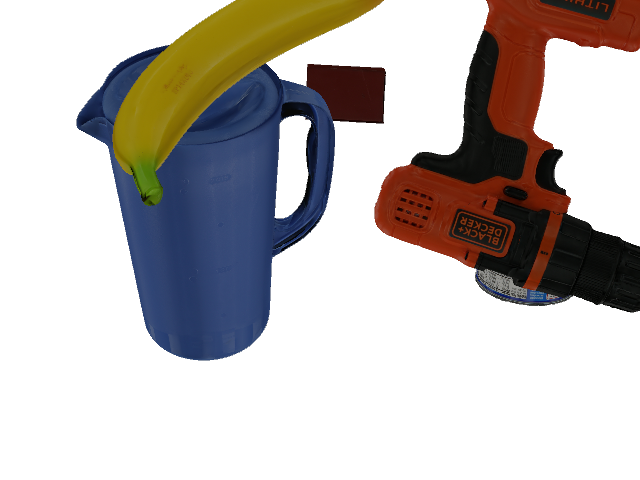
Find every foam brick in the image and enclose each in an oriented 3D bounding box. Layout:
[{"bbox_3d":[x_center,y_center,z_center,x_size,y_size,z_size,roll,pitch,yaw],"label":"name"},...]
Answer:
[{"bbox_3d":[0.024,-0.143,1.038,0.078,0.051,0.053,3,13,1],"label":"foam brick"}]

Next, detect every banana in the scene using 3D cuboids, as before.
[{"bbox_3d":[-0.045,-0.091,0.560,0.070,0.197,0.037,33,-27,21],"label":"banana"}]

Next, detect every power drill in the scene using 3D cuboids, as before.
[{"bbox_3d":[0.143,-0.063,0.647,0.184,0.188,0.057,18,6,6],"label":"power drill"}]

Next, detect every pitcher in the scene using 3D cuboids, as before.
[{"bbox_3d":[-0.084,-0.023,0.843,0.149,0.243,0.144,25,47,24],"label":"pitcher"}]

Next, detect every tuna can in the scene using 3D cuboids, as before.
[{"bbox_3d":[0.176,0.021,0.907,0.086,0.034,0.086,2,26,-1],"label":"tuna can"}]
